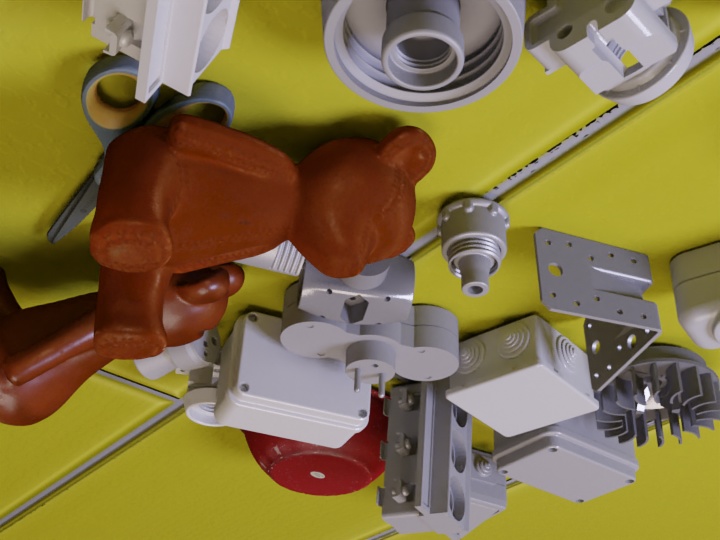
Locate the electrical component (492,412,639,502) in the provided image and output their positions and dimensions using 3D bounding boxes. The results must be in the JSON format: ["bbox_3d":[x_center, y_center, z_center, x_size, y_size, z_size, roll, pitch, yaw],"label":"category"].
[{"bbox_3d":[0.178,0.154,0.937,0.113,0.057,0.078,25,140,-29],"label":"electrical component"}]

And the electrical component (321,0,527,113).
[{"bbox_3d":[0.032,-0.125,0.541,0.108,0.060,0.108,2,145,1],"label":"electrical component"}]

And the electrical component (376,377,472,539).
[{"bbox_3d":[0.055,0.153,0.888,0.063,0.121,0.078,-12,143,24],"label":"electrical component"}]

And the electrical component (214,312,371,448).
[{"bbox_3d":[-0.050,0.085,0.836,0.113,0.078,0.057,15,147,-17],"label":"electrical component"}]

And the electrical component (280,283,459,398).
[{"bbox_3d":[0.008,0.060,0.799,0.138,0.073,0.052,14,144,-15],"label":"electrical component"}]

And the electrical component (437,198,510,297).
[{"bbox_3d":[0.074,-0.013,0.699,0.048,0.062,0.048,2,145,1],"label":"electrical component"}]

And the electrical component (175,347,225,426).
[{"bbox_3d":[-0.117,0.093,0.870,0.066,0.055,0.048,8,145,-8],"label":"electrical component"}]

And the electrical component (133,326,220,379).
[{"bbox_3d":[-0.142,0.057,0.831,0.055,0.045,0.045,-15,141,23],"label":"electrical component"}]

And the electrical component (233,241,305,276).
[{"bbox_3d":[-0.066,-0.023,0.709,0.081,0.043,0.043,14,144,-16],"label":"electrical component"}]

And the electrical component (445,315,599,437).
[{"bbox_3d":[0.127,0.084,0.847,0.100,0.048,0.100,-24,137,33],"label":"electrical component"}]

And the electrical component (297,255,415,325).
[{"bbox_3d":[0.000,0.000,0.739,0.077,0.043,0.079,8,145,-8],"label":"electrical component"}]

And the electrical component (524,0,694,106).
[{"bbox_3d":[0.132,-0.120,0.545,0.078,0.058,0.057,-27,133,35],"label":"electrical component"}]

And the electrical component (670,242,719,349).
[{"bbox_3d":[0.265,0.015,0.729,0.095,0.059,0.054,-19,140,28],"label":"electrical component"}]

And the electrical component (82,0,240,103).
[{"bbox_3d":[-0.090,-0.150,0.508,0.063,0.078,0.121,28,143,3],"label":"electrical component"}]

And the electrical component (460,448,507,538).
[{"bbox_3d":[0.096,0.209,1.019,0.062,0.061,0.096,19,142,-22],"label":"electrical component"}]
